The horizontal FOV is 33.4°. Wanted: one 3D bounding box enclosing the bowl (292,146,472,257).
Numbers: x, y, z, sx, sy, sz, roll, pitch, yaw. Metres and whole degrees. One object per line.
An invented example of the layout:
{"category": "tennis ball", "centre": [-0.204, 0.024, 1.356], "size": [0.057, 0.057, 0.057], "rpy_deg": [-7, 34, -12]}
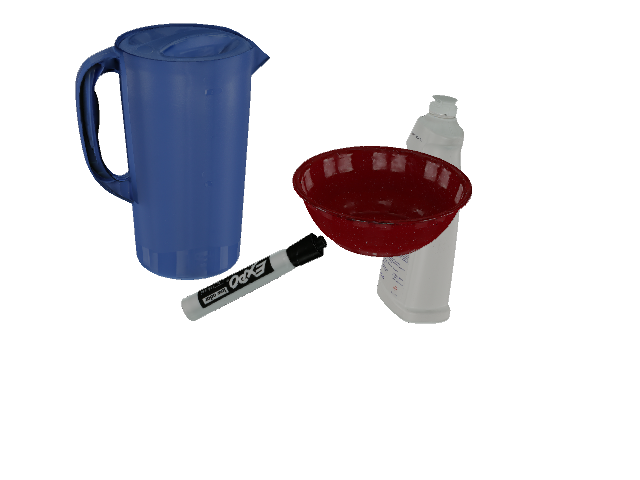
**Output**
{"category": "bowl", "centre": [0.054, -0.030, 0.968], "size": [0.162, 0.055, 0.162], "rpy_deg": [2, 28, -1]}

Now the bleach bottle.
{"category": "bleach bottle", "centre": [0.124, -0.038, 1.220], "size": [0.068, 0.251, 0.103], "rpy_deg": [0, 22, -23]}

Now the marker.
{"category": "marker", "centre": [-0.049, 0.027, 0.793], "size": [0.121, 0.020, 0.020], "rpy_deg": [-27, -8, 16]}

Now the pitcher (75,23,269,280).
{"category": "pitcher", "centre": [-0.144, -0.086, 1.063], "size": [0.149, 0.243, 0.144], "rpy_deg": [13, 28, 20]}
